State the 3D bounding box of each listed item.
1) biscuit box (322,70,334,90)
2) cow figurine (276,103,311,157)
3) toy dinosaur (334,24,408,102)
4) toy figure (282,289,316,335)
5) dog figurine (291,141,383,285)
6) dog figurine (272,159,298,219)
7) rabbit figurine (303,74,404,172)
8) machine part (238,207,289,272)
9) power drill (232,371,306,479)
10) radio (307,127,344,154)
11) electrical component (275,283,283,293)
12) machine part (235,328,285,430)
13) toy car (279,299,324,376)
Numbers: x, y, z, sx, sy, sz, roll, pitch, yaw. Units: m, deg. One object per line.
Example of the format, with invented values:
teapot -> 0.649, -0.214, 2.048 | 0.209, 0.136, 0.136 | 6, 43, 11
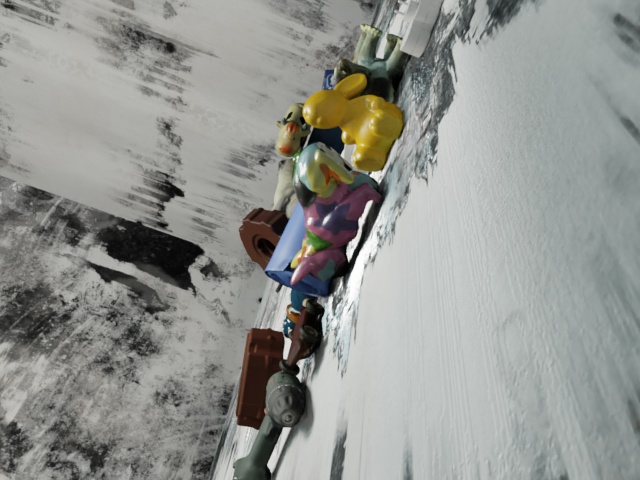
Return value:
biscuit box -> 0.067, -0.346, 1.315 | 0.202, 0.063, 0.059 | 25, -108, -68
cow figurine -> -0.061, -0.270, 1.321 | 0.127, 0.085, 0.195 | 107, 179, -46
toy dinosaur -> 0.116, -0.367, 1.194 | 0.405, 0.131, 0.192 | -69, 2, -69
toy figure -> -0.046, 0.150, 1.209 | 0.064, 0.058, 0.154 | -71, -1, -66
dog figurine -> -0.004, -0.032, 0.906 | 0.219, 0.191, 0.108 | -53, 17, 14
dog figurine -> -0.038, -0.102, 1.272 | 0.121, 0.172, 0.190 | 80, -153, -69
rabbit figurine -> 0.057, -0.227, 0.961 | 0.121, 0.173, 0.162 | 111, 171, -53
machine part -> -0.104, 0.010, 1.200 | 0.056, 0.179, 0.179 | -43, -11, -34
power drill -> -0.085, 0.326, 0.898 | 0.232, 0.086, 0.207 | -116, 42, -83
radio -> 0.030, -0.215, 1.336 | 0.229, 0.131, 0.073 | 116, 172, -47
electrical component -> -0.065, 0.086, 1.310 | 0.119, 0.048, 0.075 | -63, -4, 22
machine part -> -0.136, 0.305, 1.209 | 0.201, 0.087, 0.201 | 180, 99, -82
toy car -> -0.027, 0.176, 0.978 | 0.089, 0.053, 0.202 | -58, 4, 10
